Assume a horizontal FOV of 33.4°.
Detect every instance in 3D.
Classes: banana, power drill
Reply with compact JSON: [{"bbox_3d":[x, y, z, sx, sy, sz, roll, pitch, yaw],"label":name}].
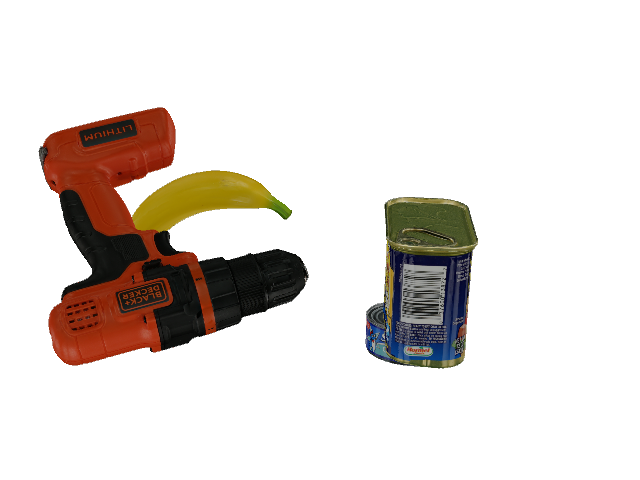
[{"bbox_3d":[-0.126,-0.028,1.024,0.198,0.069,0.037,-13,18,30],"label":"banana"},{"bbox_3d":[-0.120,-0.009,0.783,0.184,0.188,0.057,-14,-33,-13],"label":"power drill"}]

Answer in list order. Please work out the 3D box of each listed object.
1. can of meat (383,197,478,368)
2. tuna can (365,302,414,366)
[{"bbox_3d":[0.070,0.026,0.705,0.057,0.084,0.102,2,19,2],"label":"can of meat"},{"bbox_3d":[0.082,0.082,0.948,0.086,0.034,0.086,2,14,-1],"label":"tuna can"}]
